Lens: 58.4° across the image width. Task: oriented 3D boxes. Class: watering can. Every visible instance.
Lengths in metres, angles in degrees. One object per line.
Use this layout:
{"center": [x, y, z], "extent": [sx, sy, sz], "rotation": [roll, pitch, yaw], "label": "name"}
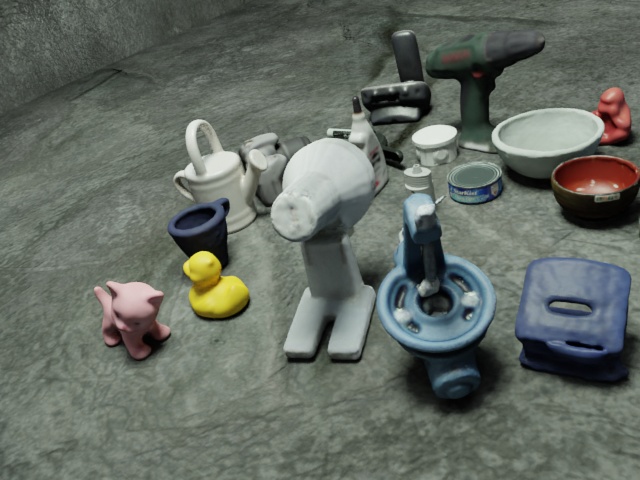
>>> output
{"center": [-0.175, -0.117, 0.991], "extent": [0.173, 0.194, 0.100], "rotation": [-16, 32, 0], "label": "watering can"}

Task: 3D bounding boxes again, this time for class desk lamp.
{"center": [0.007, 0.003, 0.709], "extent": [0.117, 0.214, 0.203], "rotation": [-4, 34, 18], "label": "desk lamp"}

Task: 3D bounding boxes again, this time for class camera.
{"center": [-0.076, -0.152, 1.092], "extent": [0.137, 0.101, 0.142], "rotation": [-22, 32, -10], "label": "camera"}

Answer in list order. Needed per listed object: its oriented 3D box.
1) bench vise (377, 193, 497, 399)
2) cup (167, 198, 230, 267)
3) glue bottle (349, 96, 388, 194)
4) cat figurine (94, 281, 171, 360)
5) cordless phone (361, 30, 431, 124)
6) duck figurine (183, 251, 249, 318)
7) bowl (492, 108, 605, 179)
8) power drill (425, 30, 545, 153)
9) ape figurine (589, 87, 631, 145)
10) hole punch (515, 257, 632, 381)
{"center": [0.102, 0.033, 0.614], "extent": [0.121, 0.220, 0.206], "rotation": [-23, 33, -12], "label": "bench vise"}
{"center": [-0.175, -0.006, 0.912], "extent": [0.091, 0.095, 0.118], "rotation": [9, 39, 33], "label": "cup"}
{"center": [0.075, -0.161, 0.972], "extent": [0.037, 0.173, 0.078], "rotation": [5, 38, 30], "label": "glue bottle"}
{"center": [-0.258, 0.093, 0.772], "extent": [0.127, 0.118, 0.067], "rotation": [11, 40, 36], "label": "cat figurine"}
{"center": [0.155, -0.350, 1.221], "extent": [0.147, 0.185, 0.094], "rotation": [-3, 34, 19], "label": "cordless phone"}
{"center": [-0.153, 0.057, 0.814], "extent": [0.104, 0.086, 0.078], "rotation": [12, 41, 37], "label": "duck figurine"}
{"center": [0.363, -0.146, 0.918], "extent": [0.167, 0.075, 0.167], "rotation": [-11, 32, 7], "label": "bowl"}
{"center": [0.292, -0.265, 1.007], "extent": [0.076, 0.209, 0.228], "rotation": [-36, 37, -29], "label": "power drill"}
{"center": [0.480, -0.207, 0.946], "extent": [0.076, 0.092, 0.077], "rotation": [-21, 32, -8], "label": "ape figurine"}
{"center": [0.264, 0.080, 0.594], "extent": [0.108, 0.091, 0.101], "rotation": [5, 37, 29], "label": "hole punch"}
